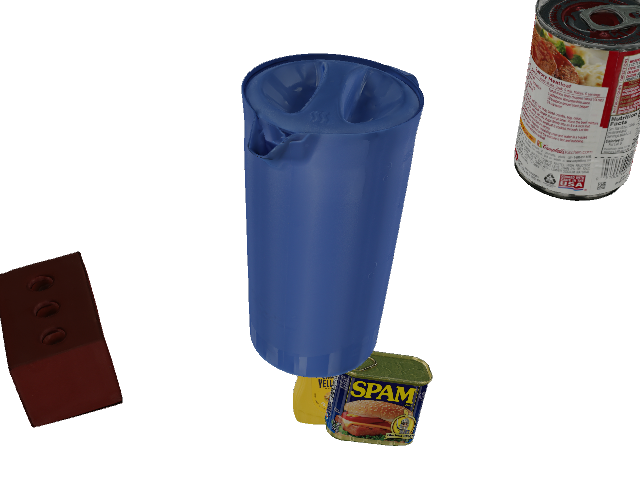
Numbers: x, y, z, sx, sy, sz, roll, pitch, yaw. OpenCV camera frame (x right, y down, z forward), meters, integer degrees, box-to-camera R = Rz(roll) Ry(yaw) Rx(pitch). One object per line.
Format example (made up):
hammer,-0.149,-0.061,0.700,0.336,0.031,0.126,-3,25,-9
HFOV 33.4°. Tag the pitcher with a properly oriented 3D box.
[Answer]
pitcher,0.009,-0.019,0.844,0.149,0.243,0.145,-1,35,-8

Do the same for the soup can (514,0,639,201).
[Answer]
soup can,0.146,-0.081,0.589,0.068,0.102,0.068,0,41,0

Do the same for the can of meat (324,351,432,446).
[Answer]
can of meat,0.059,0.168,1.139,0.102,0.084,0.057,9,21,-9

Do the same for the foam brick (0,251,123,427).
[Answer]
foam brick,-0.148,0.055,0.600,0.053,0.051,0.078,-16,43,-12

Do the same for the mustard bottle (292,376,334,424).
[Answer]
mustard bottle,0.011,0.147,1.417,0.096,0.192,0.058,-2,17,-5
